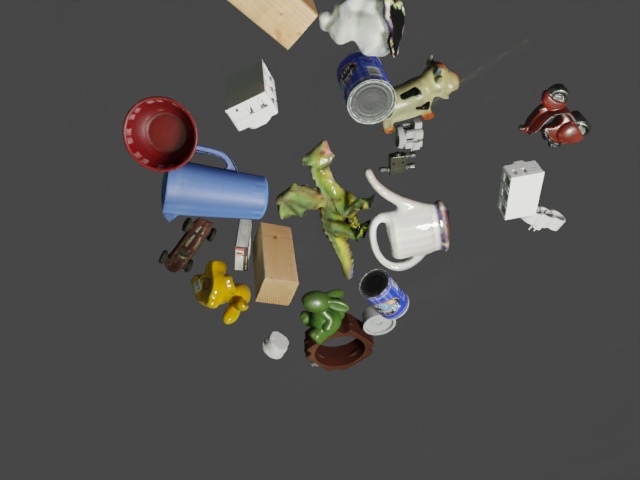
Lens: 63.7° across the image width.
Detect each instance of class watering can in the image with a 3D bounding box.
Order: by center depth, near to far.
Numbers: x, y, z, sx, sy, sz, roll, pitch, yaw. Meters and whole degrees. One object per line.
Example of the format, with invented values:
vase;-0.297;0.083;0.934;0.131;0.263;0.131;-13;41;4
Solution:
watering can;0.237;-0.057;1.390;0.224;0.106;0.340;-12;125;3

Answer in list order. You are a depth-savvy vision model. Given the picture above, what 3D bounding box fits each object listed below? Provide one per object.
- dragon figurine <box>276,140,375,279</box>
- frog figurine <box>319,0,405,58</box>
dragon figurine;0.004;-0.067;1.334;0.243;0.125;0.400;18;129;10
frog figurine;0.084;-0.434;1.035;0.160;0.125;0.134;11;151;29
